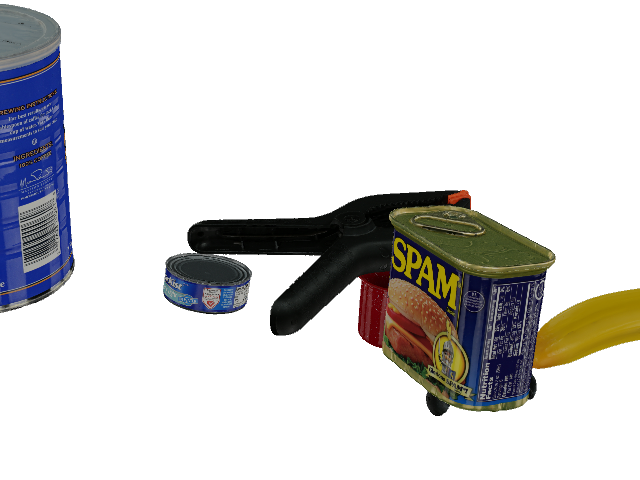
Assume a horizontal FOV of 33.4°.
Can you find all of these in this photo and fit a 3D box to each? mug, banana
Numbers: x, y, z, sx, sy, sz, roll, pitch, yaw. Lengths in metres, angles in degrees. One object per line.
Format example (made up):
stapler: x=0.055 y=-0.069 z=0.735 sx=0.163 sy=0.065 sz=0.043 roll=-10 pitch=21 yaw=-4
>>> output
mug: x=0.099 y=0.078 z=1.273 sx=0.117 sy=0.081 sz=0.093 roll=0 pitch=23 yaw=-9
banana: x=0.240 y=0.062 z=0.769 sx=0.197 sy=0.037 sz=0.069 roll=0 pitch=34 yaw=-3

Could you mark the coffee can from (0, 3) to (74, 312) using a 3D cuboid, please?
coffee can: x=-0.187 y=-0.045 z=0.573 sx=0.103 sy=0.140 sz=0.103 roll=3 pitch=28 yaw=-2

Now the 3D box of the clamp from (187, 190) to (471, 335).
clamp: x=0.014 y=-0.002 z=0.783 sx=0.209 sy=0.036 sz=0.165 roll=-20 pitch=30 yaw=-28

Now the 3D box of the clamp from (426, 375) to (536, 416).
clamp: x=0.133 y=0.076 z=0.967 sx=0.120 sy=0.171 sz=0.039 roll=-14 pitch=0 yaw=-37

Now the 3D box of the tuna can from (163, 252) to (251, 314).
tuna can: x=-0.113 y=0.042 z=1.058 sx=0.086 sy=0.034 sz=0.086 roll=9 pitch=17 yaw=-3

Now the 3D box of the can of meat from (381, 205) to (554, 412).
can of meat: x=0.076 y=0.035 z=0.583 sx=0.057 sy=0.084 sz=0.102 roll=-5 pitch=21 yaw=-25
